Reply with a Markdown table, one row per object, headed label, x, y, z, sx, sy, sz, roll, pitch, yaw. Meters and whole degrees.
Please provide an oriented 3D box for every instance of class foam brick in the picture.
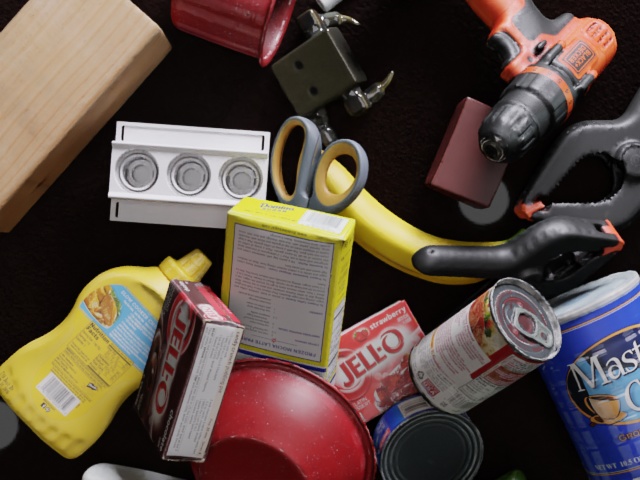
| label | x | y | z | sx | sy | sz | roll | pitch | yaw |
| --- | --- | --- | --- | --- | --- | --- | --- | --- | --- |
| foam brick | 0.125 | -0.069 | 0.870 | 0.053 | 0.051 | 0.078 | 23 | 89 | -2 |

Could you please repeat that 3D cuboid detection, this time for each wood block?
| label | x | y | z | sx | sy | sz | roll | pitch | yaw |
| --- | --- | --- | --- | --- | --- | --- | --- | --- | --- |
| wood block | -0.221 | -0.112 | 0.846 | 0.090 | 0.091 | 0.206 | 41 | 88 | 0 |

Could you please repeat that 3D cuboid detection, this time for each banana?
| label | x | y | z | sx | sy | sz | roll | pitch | yaw |
| --- | --- | --- | --- | --- | --- | --- | --- | --- | --- |
| banana | 0.070 | -0.009 | 0.879 | 0.198 | 0.037 | 0.069 | 22 | 69 | -2 |

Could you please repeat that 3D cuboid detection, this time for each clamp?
| label | x | y | z | sx | sy | sz | roll | pitch | yaw |
| --- | --- | --- | --- | --- | --- | --- | --- | --- | --- |
| clamp | 0.156 | 0.032 | 0.853 | 0.171 | 0.120 | 0.039 | -12 | 53 | -6 |
| clamp | 0.255 | -0.075 | 0.880 | 0.210 | 0.036 | 0.164 | -18 | 88 | -5 |

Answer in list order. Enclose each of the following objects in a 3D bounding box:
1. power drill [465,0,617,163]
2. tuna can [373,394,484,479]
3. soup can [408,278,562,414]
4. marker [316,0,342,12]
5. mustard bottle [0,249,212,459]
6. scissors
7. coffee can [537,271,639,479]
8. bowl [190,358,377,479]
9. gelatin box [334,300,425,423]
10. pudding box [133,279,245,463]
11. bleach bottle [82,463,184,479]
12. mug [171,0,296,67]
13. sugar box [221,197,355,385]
| label | x | y | z | sx | sy | sz | roll | pitch | yaw |
| --- | --- | --- | --- | --- | --- | --- | --- | --- | --- |
| power drill | 0.129 | -0.163 | 0.835 | 0.187 | 0.057 | 0.184 | 45 | 52 | 1 |
| tuna can | 0.086 | 0.167 | 0.861 | 0.086 | 0.034 | 0.086 | -4 | 111 | -11 |
| soup can | 0.123 | 0.083 | 0.810 | 0.068 | 0.068 | 0.102 | 47 | 132 | 0 |
| marker | 0.048 | -0.233 | 0.887 | 0.121 | 0.020 | 0.020 | -37 | 90 | -1 |
| mustard bottle | -0.162 | 0.078 | 0.860 | 0.191 | 0.058 | 0.096 | -43 | 92 | -1 |
| scissors | -0.006 | 0.001 | 0.860 | 0.096 | 0.016 | 0.202 | 2 | 93 | 32 |
| coffee can | 0.231 | 0.109 | 0.844 | 0.103 | 0.103 | 0.140 | -25 | 90 | -1 |
| bowl | -0.041 | 0.174 | 0.825 | 0.162 | 0.055 | 0.162 | 9 | 118 | 16 |
| gelatin box | 0.047 | 0.101 | 0.877 | 0.089 | 0.030 | 0.073 | -29 | 90 | -1 |
| pudding box | -0.100 | 0.096 | 0.801 | 0.039 | 0.090 | 0.113 | 10 | 103 | -25 |
| bleach bottle | -0.167 | 0.314 | 0.856 | 0.102 | 0.068 | 0.251 | 12 | 91 | 2 |
| mug | -0.064 | -0.204 | 0.857 | 0.081 | 0.093 | 0.117 | 20 | 58 | 4 |
| sugar box | -0.030 | 0.062 | 0.831 | 0.093 | 0.048 | 0.176 | 13 | 116 | 13 |
